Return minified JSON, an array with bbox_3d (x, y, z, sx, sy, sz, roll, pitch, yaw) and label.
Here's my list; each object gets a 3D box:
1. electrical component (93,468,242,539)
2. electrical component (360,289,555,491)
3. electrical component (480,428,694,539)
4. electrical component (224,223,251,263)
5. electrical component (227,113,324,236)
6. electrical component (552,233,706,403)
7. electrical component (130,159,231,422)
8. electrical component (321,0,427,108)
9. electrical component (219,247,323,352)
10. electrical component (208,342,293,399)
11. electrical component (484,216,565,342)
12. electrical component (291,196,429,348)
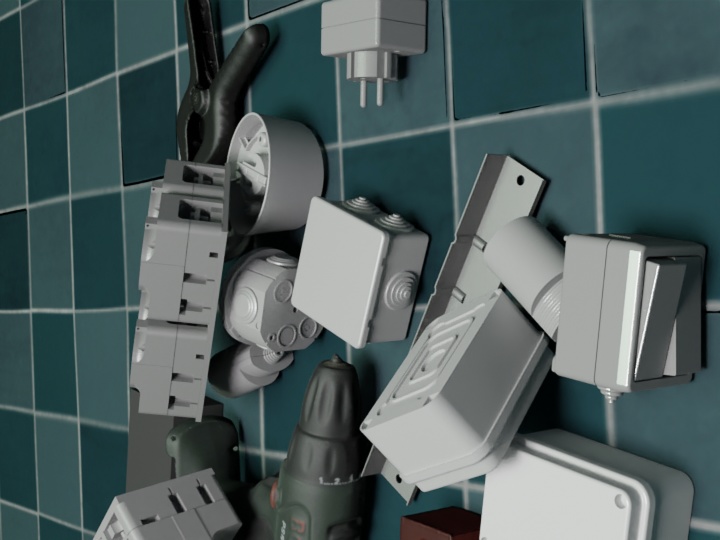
[{"bbox_3d":[-0.166,0.236,0.862,0.061,0.089,0.150,53,131,27],"label":"electrical component"},{"bbox_3d":[0.063,0.075,0.668,0.057,0.113,0.078,48,138,-11],"label":"electrical component"},{"bbox_3d":[0.130,0.145,0.635,0.113,0.057,0.078,14,102,49],"label":"electrical component"},{"bbox_3d":[-0.130,-0.042,0.945,0.078,0.058,0.057,-59,47,33],"label":"electrical component"},{"bbox_3d":[-0.076,-0.077,0.872,0.099,0.064,0.099,3,93,50],"label":"electrical component"},{"bbox_3d":[0.153,0.029,0.600,0.061,0.062,0.096,12,101,50],"label":"electrical component"},{"bbox_3d":[-0.147,0.016,0.873,0.105,0.060,0.186,-98,17,-56],"label":"electrical component"},{"bbox_3d":[0.009,-0.157,0.779,0.066,0.047,0.076,5,95,50],"label":"electrical component"},{"bbox_3d":[-0.067,0.025,0.855,0.051,0.080,0.080,19,106,43],"label":"electrical component"},{"bbox_3d":[-0.091,0.079,0.912,0.081,0.043,0.043,-27,71,47],"label":"electrical component"},{"bbox_3d":[0.117,0.009,0.658,0.081,0.043,0.043,52,128,35],"label":"electrical component"},{"bbox_3d":[0.000,0.000,0.795,0.100,0.048,0.099,30,114,46],"label":"electrical component"}]
